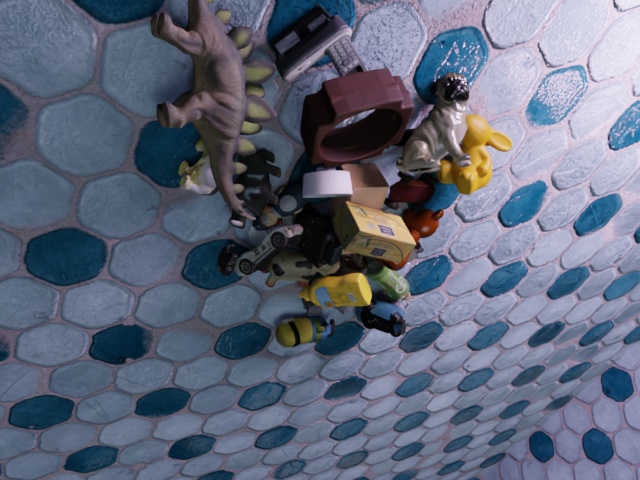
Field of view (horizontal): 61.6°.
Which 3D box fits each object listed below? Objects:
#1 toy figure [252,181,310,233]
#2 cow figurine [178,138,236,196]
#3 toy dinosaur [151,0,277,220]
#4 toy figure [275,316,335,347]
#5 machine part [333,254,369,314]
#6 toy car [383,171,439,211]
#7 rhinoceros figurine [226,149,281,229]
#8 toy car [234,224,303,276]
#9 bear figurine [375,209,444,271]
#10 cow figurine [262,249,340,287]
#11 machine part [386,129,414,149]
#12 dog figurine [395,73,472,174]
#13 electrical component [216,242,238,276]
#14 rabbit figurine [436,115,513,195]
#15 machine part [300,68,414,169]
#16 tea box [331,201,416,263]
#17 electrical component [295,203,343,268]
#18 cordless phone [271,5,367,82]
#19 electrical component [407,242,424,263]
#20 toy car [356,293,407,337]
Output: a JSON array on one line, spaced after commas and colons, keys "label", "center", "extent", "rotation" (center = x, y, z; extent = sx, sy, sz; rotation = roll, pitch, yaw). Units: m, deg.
[{"label": "toy figure", "center": [-0.093, -0.071, 1.208], "extent": [0.154, 0.064, 0.057], "rotation": [-38, 164, 10]}, {"label": "cow figurine", "center": [-0.198, -0.158, 1.058], "extent": [0.098, 0.068, 0.167], "rotation": [25, 119, -41]}, {"label": "toy dinosaur", "center": [-0.177, -0.236, 0.927], "extent": [0.198, 0.105, 0.470], "rotation": [-9, 123, -21]}, {"label": "toy figure", "center": [-0.042, 0.263, 1.554], "extent": [0.180, 0.089, 0.082], "rotation": [5, 124, -26]}, {"label": "machine part", "center": [0.077, 0.114, 1.466], "extent": [0.079, 0.079, 0.243], "rotation": [-6, 136, -20]}, {"label": "toy car", "center": [0.213, -0.117, 1.273], "extent": [0.202, 0.053, 0.089], "rotation": [-4, 128, -52]}, {"label": "rhinoceros figurine", "center": [-0.147, -0.103, 1.136], "extent": [0.112, 0.073, 0.190], "rotation": [-2, 134, -26]}, {"label": "toy car", "center": [-0.120, 0.022, 1.246], "extent": [0.202, 0.056, 0.073], "rotation": [-38, 168, 28]}, {"label": "bear figurine", "center": [0.216, -0.022, 1.380], "extent": [0.132, 0.120, 0.196], "rotation": [37, 85, -2]}, {"label": "cow figurine", "center": [-0.039, 0.055, 1.349], "extent": [0.195, 0.085, 0.127], "rotation": [2, 139, -26]}, {"label": "machine part", "center": [0.204, -0.226, 1.203], "extent": [0.139, 0.039, 0.084], "rotation": [-6, 143, -22]}, {"label": "dog figurine", "center": [0.237, -0.245, 1.138], "extent": [0.172, 0.190, 0.121], "rotation": [-8, 176, 6]}, {"label": "electrical component", "center": [-0.220, 0.052, 1.270], "extent": [0.021, 0.063, 0.094], "rotation": [9, 130, -33]}, {"label": "rabbit figurine", "center": [0.362, -0.209, 1.243], "extent": [0.162, 0.122, 0.173], "rotation": [-17, 120, -13]}, {"label": "machine part", "center": [0.066, -0.234, 1.046], "extent": [0.201, 0.087, 0.201], "rotation": [-14, 160, -11]}, {"label": "tea box", "center": [0.120, -0.016, 1.198], "extent": [0.169, 0.098, 0.068], "rotation": [13, 128, -36]}, {"label": "electrical component", "center": [-0.003, -0.004, 1.257], "extent": [0.058, 0.134, 0.114], "rotation": [-29, 145, -36]}, {"label": "cordless phone", "center": [0.009, -0.316, 0.987], "extent": [0.146, 0.089, 0.184], "rotation": [-34, 144, 10]}, {"label": "electrical component", "center": [0.232, 0.034, 1.484], "extent": [0.102, 0.045, 0.078], "rotation": [-34, 109, 7]}, {"label": "toy car", "center": [0.193, 0.211, 1.596], "extent": [0.103, 0.162, 0.109], "rotation": [-53, 147, -38]}]
